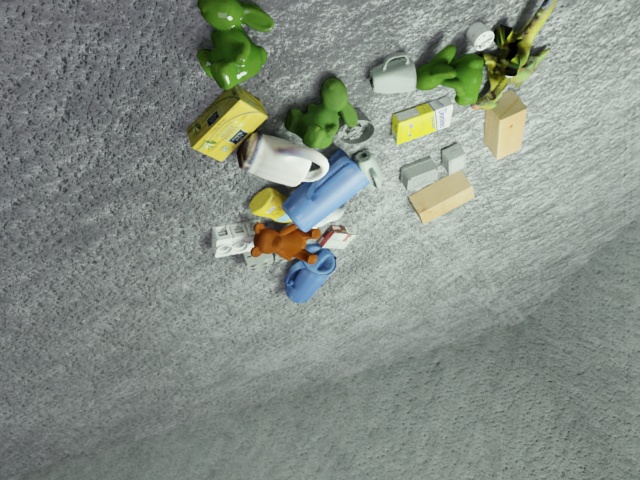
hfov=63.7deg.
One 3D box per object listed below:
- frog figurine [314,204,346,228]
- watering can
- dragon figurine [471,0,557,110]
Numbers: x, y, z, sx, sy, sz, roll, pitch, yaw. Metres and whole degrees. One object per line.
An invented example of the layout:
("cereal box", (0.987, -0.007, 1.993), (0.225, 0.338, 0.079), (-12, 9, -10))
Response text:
("frog figurine", (0.005, -0.081, 1.610), (0.139, 0.124, 0.156), (-21, 142, -45))
("watering can", (-0.110, -0.192, 1.333), (0.223, 0.105, 0.345), (17, 169, -17))
("dragon figurine", (0.549, -0.504, 1.410), (0.245, 0.123, 0.402), (-18, 155, -47))
